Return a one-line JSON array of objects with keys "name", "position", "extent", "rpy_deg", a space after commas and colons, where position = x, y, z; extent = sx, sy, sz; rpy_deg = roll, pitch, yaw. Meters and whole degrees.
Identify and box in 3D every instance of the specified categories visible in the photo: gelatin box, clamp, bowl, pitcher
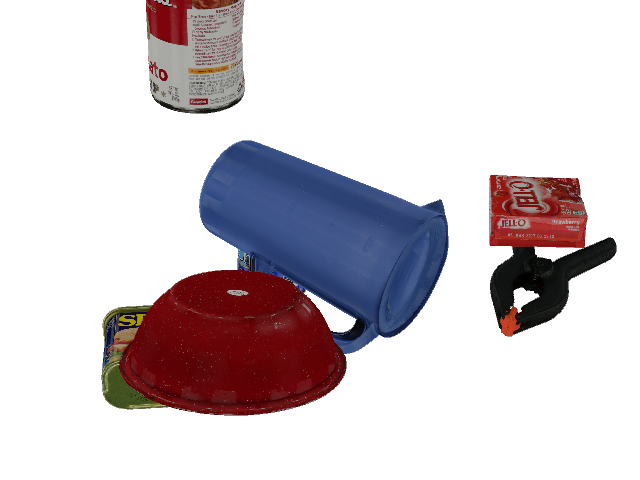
[{"name": "gelatin box", "position": [0.172, -0.025, 0.853], "extent": [0.073, 0.030, 0.089], "rpy_deg": [2, 24, 8]}, {"name": "clamp", "position": [0.219, 0.027, 1.111], "extent": [0.120, 0.039, 0.171], "rpy_deg": [26, 49, 29]}, {"name": "bowl", "position": [-0.060, 0.062, 0.751], "extent": [0.162, 0.055, 0.162], "rpy_deg": [2, 19, -1]}, {"name": "pitcher", "position": [-0.006, -0.002, 1.076], "extent": [0.243, 0.145, 0.149], "rpy_deg": [26, 27, 25]}]

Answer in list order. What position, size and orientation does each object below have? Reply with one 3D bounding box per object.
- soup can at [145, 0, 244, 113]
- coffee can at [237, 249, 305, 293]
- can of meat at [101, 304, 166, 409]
[{"name": "soup can", "position": [-0.083, -0.146, 0.721], "extent": [0.068, 0.102, 0.068], "rpy_deg": [2, 35, -2]}, {"name": "coffee can", "position": [-0.066, 0.002, 1.512], "extent": [0.103, 0.140, 0.103], "rpy_deg": [3, 24, -2]}, {"name": "can of meat", "position": [-0.140, 0.101, 0.932], "extent": [0.102, 0.057, 0.084], "rpy_deg": [-3, 28, -6]}]
